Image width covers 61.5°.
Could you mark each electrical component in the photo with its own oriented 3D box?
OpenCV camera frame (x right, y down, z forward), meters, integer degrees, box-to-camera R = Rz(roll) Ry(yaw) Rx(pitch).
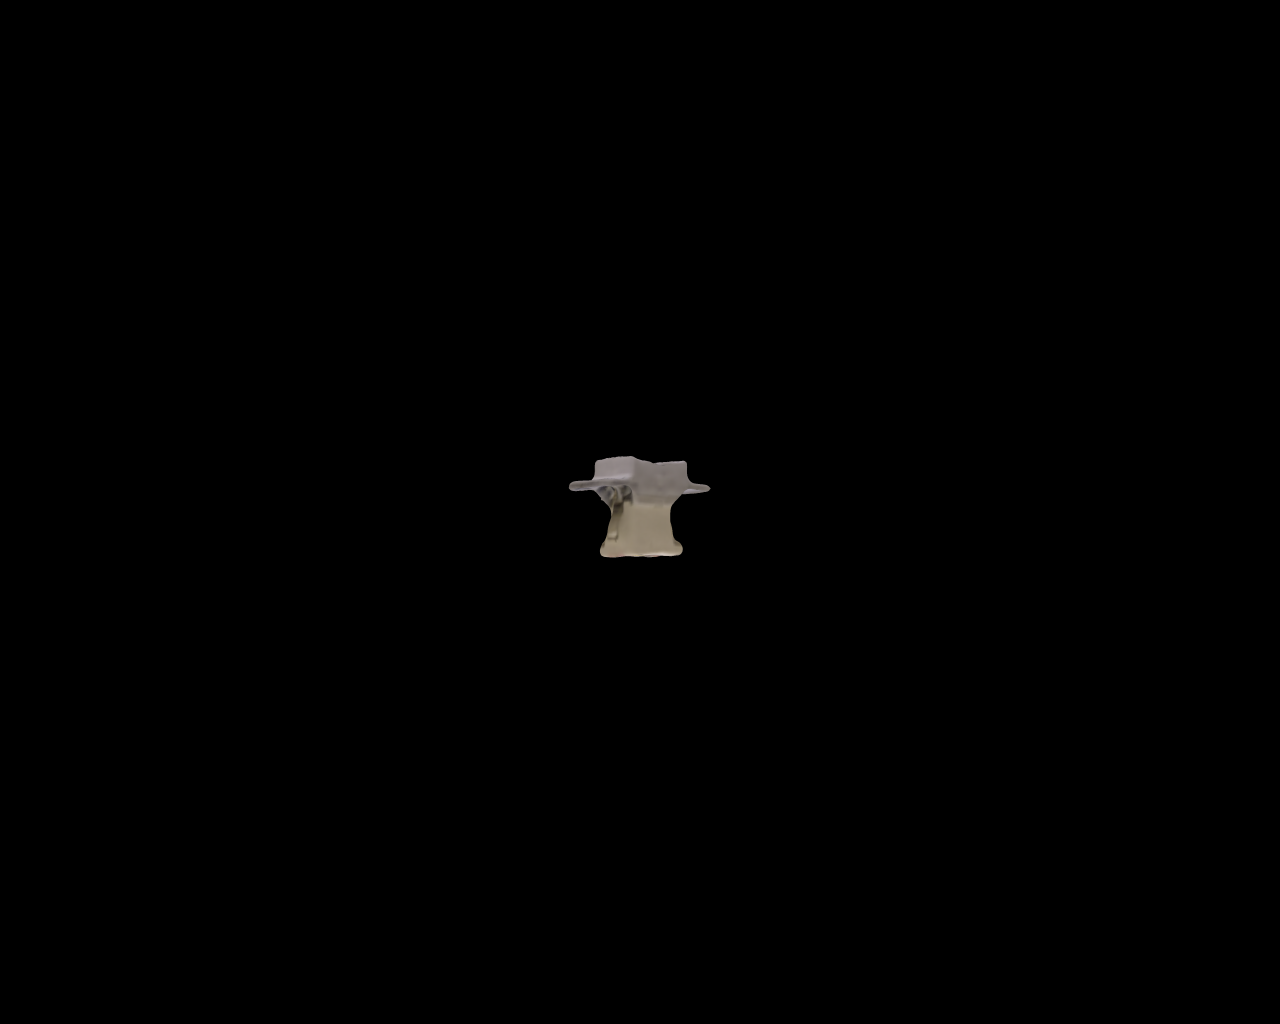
[{"bbox_3d":[0.001,-0.003,0.650,0.081,0.063,0.042,3,-5,-37],"label":"electrical component"}]
